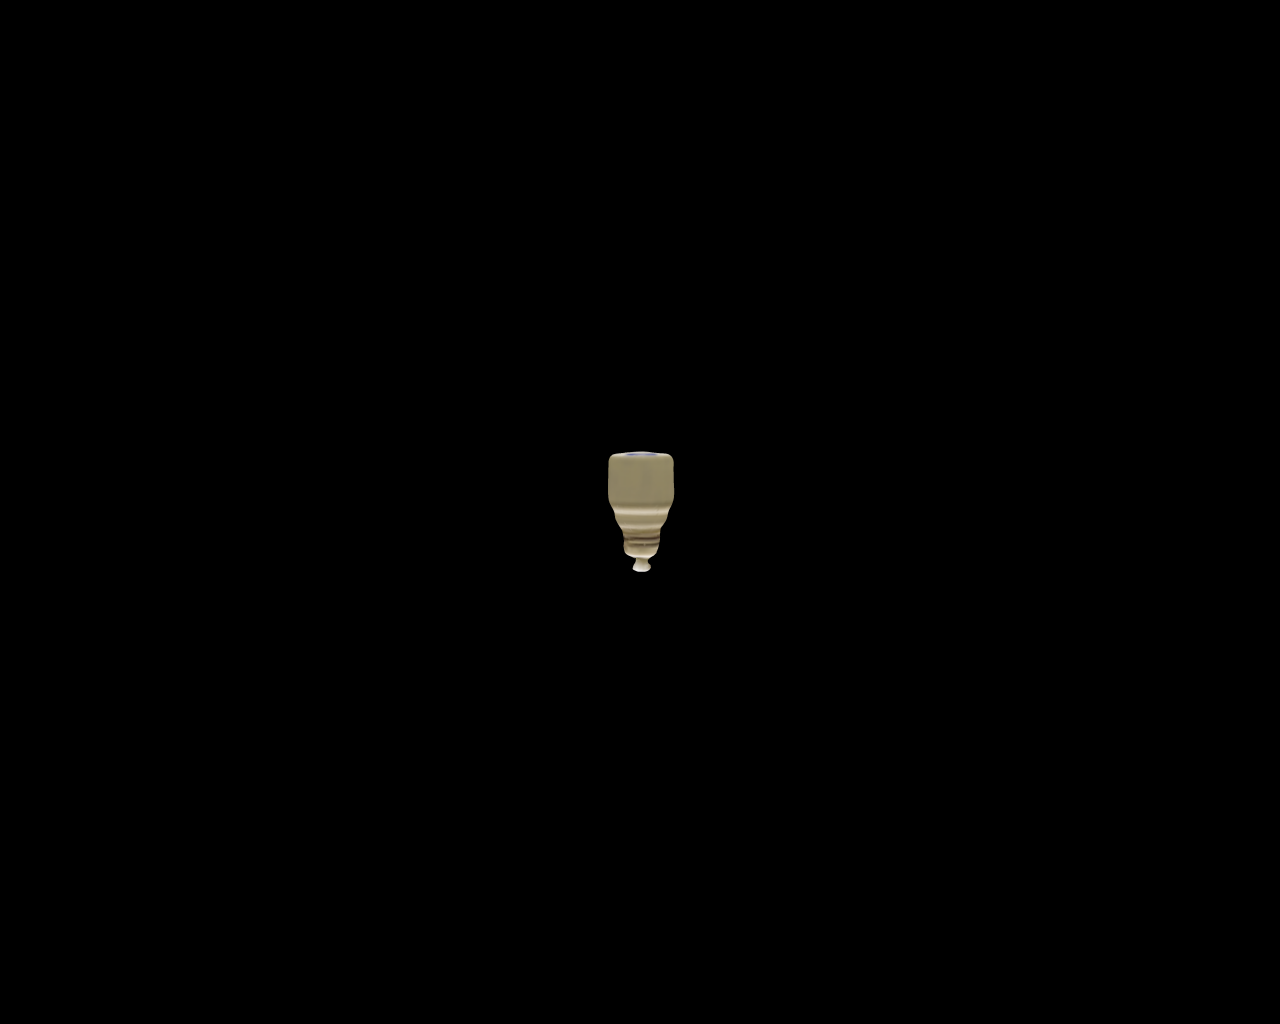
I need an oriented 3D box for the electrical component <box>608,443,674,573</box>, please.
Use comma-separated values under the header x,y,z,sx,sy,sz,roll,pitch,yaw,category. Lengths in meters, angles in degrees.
x,y,z,sx,sy,sz,roll,pitch,yaw,category
0.001,-0.003,0.650,0.040,0.078,0.040,0,3,0,electrical component
